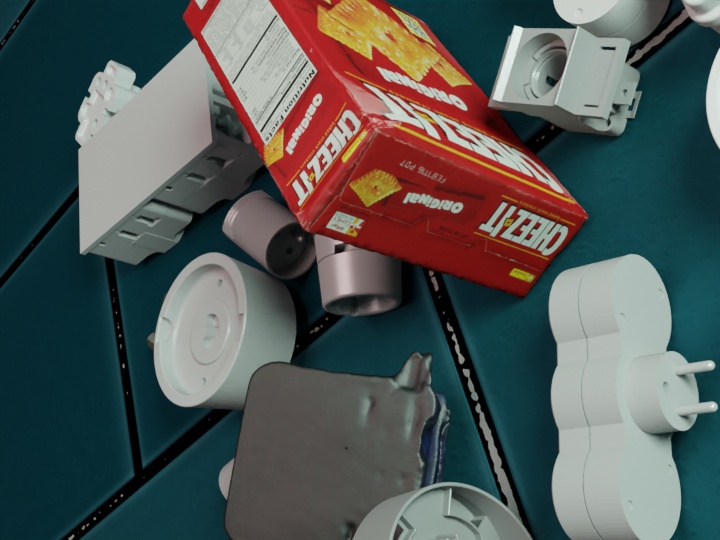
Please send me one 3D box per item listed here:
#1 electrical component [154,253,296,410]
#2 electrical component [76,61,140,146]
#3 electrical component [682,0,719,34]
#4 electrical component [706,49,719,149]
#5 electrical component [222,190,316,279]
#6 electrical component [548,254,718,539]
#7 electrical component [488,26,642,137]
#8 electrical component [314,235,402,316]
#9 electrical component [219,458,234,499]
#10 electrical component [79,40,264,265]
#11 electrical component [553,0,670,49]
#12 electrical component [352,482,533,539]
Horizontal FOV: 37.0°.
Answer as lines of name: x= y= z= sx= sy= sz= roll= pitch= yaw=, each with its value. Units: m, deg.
electrical component: x=-0.090 y=0.047 z=0.756 sx=0.108 sy=0.060 sz=0.108 roll=-20 pitch=62 yaw=43
electrical component: x=-0.211 y=-0.139 z=0.963 sx=0.058 sy=0.057 sz=0.078 roll=41 pitch=107 yaw=47
electrical component: x=0.202 y=-0.169 z=0.509 sx=0.113 sy=0.057 sz=0.078 roll=-37 pitch=52 yaw=35
electrical component: x=0.205 y=-0.080 z=0.470 sx=0.108 sy=0.060 sz=0.108 roll=-20 pitch=62 yaw=43
electrical component: x=-0.068 y=-0.029 z=0.772 sx=0.081 sy=0.043 sz=0.043 roll=36 pitch=104 yaw=48
electrical component: x=0.134 y=0.059 z=0.506 sx=0.074 sy=0.052 sz=0.138 roll=-16 pitch=64 yaw=44
electrical component: x=0.113 y=-0.100 z=0.579 sx=0.081 sy=0.064 sz=0.042 roll=17 pitch=89 yaw=50
electrical component: x=0.000 y=0.000 z=0.678 sx=0.055 sy=0.055 sz=0.047 roll=-21 pitch=65 yaw=43
electrical component: x=-0.064 y=0.131 z=0.713 sx=0.065 sy=0.044 sz=0.044 roll=-42 pitch=48 yaw=37
electrical component: x=-0.155 y=-0.092 z=0.880 sx=0.186 sy=0.060 sz=0.105 roll=-32 pitch=54 yaw=37
electrical component: x=0.111 y=-0.186 z=0.604 sx=0.052 sy=0.074 sz=0.138 roll=-48 pitch=46 yaw=26
electrical component: x=0.044 y=0.157 z=0.540 sx=0.064 sy=0.099 sz=0.099 roll=-22 pitch=60 yaw=49
